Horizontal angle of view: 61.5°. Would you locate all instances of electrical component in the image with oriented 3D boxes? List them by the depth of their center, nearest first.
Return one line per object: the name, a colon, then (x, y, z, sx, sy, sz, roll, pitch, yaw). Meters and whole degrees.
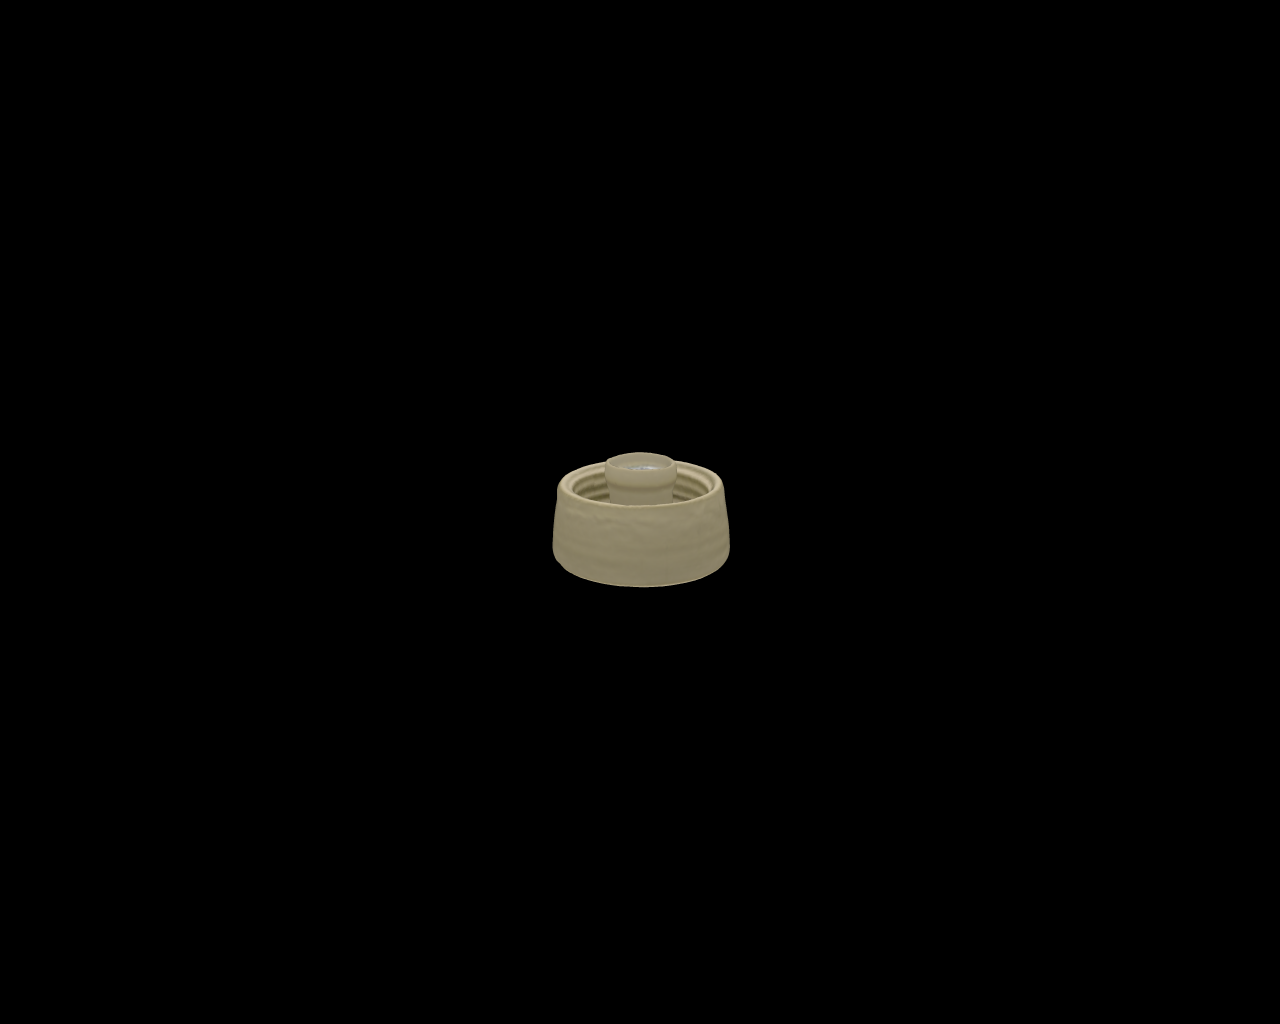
electrical component: (0.001, -0.003, 0.650, 0.108, 0.060, 0.108, 0, 19, 0)
